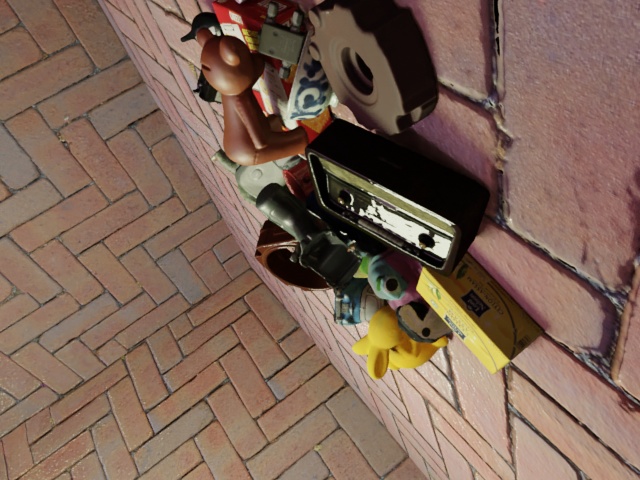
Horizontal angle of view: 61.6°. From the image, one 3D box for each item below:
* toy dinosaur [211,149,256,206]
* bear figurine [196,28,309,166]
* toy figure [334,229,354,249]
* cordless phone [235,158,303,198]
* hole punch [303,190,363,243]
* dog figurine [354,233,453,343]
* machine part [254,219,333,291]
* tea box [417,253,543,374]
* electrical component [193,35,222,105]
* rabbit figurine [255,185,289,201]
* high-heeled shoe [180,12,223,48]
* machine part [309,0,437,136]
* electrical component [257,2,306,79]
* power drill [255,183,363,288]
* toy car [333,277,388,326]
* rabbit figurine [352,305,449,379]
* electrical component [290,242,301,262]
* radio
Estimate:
[{"bbox_3d":[-0.142,-0.189,1.279,0.192,0.131,0.405,44,165,-8],"label":"toy dinosaur"},{"bbox_3d":[-0.103,-0.215,0.794,0.120,0.132,0.195,31,136,46],"label":"bear figurine"},{"bbox_3d":[0.065,-0.008,1.089,0.154,0.058,0.064,54,-166,-14],"label":"toy figure"},{"bbox_3d":[-0.072,-0.119,1.125,0.184,0.146,0.088,49,-167,6],"label":"cordless phone"},{"bbox_3d":[0.049,-0.068,0.891,0.116,0.092,0.142,36,-163,-4],"label":"hole punch"},{"bbox_3d":[0.136,0.072,0.942,0.191,0.108,0.219,55,172,-14],"label":"dog figurine"},{"bbox_3d":[-0.028,0.032,1.191,0.201,0.087,0.201,-10,142,34],"label":"machine part"},{"bbox_3d":[0.221,0.098,0.767,0.170,0.068,0.098,49,166,23],"label":"tea box"},{"bbox_3d":[-0.150,-0.302,0.950,0.115,0.134,0.058,5,-152,-45],"label":"electrical component"},{"bbox_3d":[-0.040,-0.064,1.219,0.170,0.121,0.159,32,162,25],"label":"rabbit figurine"},{"bbox_3d":[-0.187,-0.369,1.133,0.145,0.086,0.248,0,149,39],"label":"high-heeled shoe"},{"bbox_3d":[0.057,-0.203,0.621,0.179,0.056,0.179,50,167,16],"label":"machine part"},{"bbox_3d":[-0.054,-0.268,0.727,0.063,0.021,0.094,18,125,0],"label":"electrical component"},{"bbox_3d":[-0.002,-0.003,0.949,0.231,0.086,0.207,39,-168,-31],"label":"power drill"},{"bbox_3d":[0.094,0.118,1.094,0.103,0.161,0.109,5,101,25],"label":"toy car"},{"bbox_3d":[0.138,0.179,1.024,0.122,0.162,0.173,55,-174,36],"label":"rabbit figurine"},{"bbox_3d":[-0.007,0.043,1.066,0.102,0.045,0.078,25,-165,-25],"label":"electrical component"},{"bbox_3d":[0.094,-0.054,0.697,0.230,0.073,0.131,32,155,25],"label":"radio"}]
